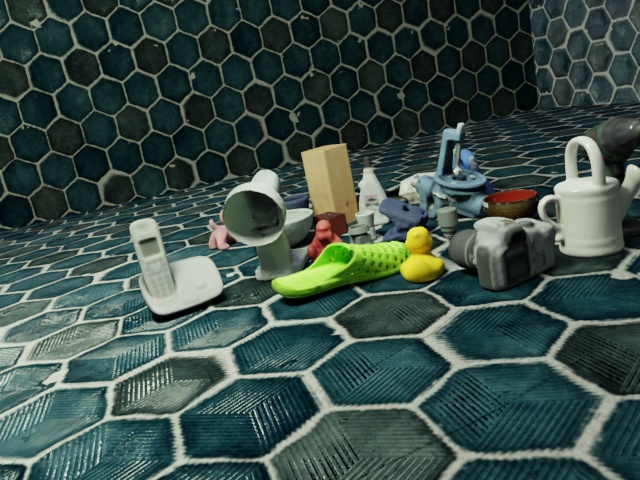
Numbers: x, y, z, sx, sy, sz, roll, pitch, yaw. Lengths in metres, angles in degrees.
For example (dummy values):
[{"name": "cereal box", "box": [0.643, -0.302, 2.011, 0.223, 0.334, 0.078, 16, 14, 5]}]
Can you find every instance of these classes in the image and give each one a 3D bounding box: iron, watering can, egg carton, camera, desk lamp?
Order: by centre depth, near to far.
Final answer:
[{"name": "camera", "box": [0.288, 0.007, 0.938, 0.143, 0.101, 0.136, -18, 15, -25]}, {"name": "watering can", "box": [0.450, -0.079, 0.954, 0.173, 0.194, 0.100, -17, 15, -23]}, {"name": "desk lamp", "box": [-0.106, -0.028, 1.158, 0.117, 0.214, 0.203, -9, 14, 11]}, {"name": "iron", "box": [0.382, -0.165, 1.460, 0.118, 0.141, 0.258, -10, 14, 4]}, {"name": "egg carton", "box": [0.293, -0.148, 1.615, 0.107, 0.069, 0.151, -1, 17, 36]}]

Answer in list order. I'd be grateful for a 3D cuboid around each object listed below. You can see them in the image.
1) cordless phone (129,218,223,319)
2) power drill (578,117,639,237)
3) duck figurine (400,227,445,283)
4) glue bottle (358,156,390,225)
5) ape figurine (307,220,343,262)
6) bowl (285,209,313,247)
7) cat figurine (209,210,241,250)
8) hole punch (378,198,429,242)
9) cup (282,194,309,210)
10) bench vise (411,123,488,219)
[{"name": "cordless phone", "box": [-0.271, 0.042, 1.072, 0.148, 0.185, 0.093, -19, 16, -28]}, {"name": "power drill", "box": [0.524, -0.116, 1.013, 0.075, 0.208, 0.229, -10, 14, 6]}, {"name": "duck figurine", "box": [0.175, 0.021, 1.004, 0.077, 0.086, 0.105, -8, 14, 14]}, {"name": "glue bottle", "box": [0.129, -0.123, 1.431, 0.078, 0.173, 0.037, -7, 15, 16]}, {"name": "ape figurine", "box": [0.011, 0.004, 1.190, 0.077, 0.092, 0.076, -6, 15, 22]}, {"name": "bowl", "box": [-0.092, -0.022, 1.412, 0.167, 0.075, 0.167, -11, 14, 3]}, {"name": "cat figurine", "box": [-0.251, -0.046, 1.543, 0.067, 0.118, 0.128, -1, 17, 36]}, {"name": "hole punch", "box": [0.187, -0.050, 1.268, 0.101, 0.091, 0.109, -6, 15, 20]}, {"name": "cup", "box": [-0.079, -0.064, 1.528, 0.117, 0.095, 0.092, -9, 14, 8]}, {"name": "bench vise", "box": [0.290, -0.158, 1.343, 0.206, 0.220, 0.122, -2, 17, 33]}]
